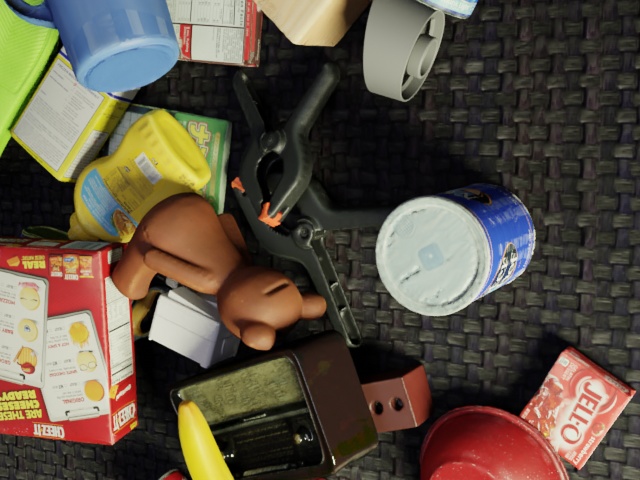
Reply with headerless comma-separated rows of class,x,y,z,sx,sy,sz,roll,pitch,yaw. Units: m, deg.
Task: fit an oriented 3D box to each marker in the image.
marker,-0.203,0.022,1.203,0.121,0.020,0.020,28,109,21

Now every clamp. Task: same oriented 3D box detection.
clamp,-0.033,-0.102,1.066,0.120,0.039,0.171,-12,74,31
clamp,-0.007,0.001,1.087,0.210,0.036,0.165,28,110,24

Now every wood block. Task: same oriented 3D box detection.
wood block,0.031,-0.287,0.994,0.090,0.090,0.206,49,115,13

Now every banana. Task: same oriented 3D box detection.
banana,-0.091,0.253,1.071,0.198,0.037,0.070,53,132,15

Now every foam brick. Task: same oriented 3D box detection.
foam brick,0.066,0.161,1.064,0.078,0.051,0.053,-16,90,28

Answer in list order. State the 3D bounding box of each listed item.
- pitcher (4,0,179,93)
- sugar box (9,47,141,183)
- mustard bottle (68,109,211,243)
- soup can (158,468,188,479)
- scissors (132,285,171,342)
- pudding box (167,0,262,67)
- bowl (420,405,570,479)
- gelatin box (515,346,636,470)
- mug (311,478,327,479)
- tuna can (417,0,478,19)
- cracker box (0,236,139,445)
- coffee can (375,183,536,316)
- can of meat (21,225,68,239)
pitcher,-0.239,-0.274,1.089,0.149,0.144,0.243,-33,72,43
sugar box,-0.260,-0.160,1.177,0.093,0.048,0.176,41,101,19
mustard bottle,-0.211,-0.052,1.158,0.192,0.058,0.096,-36,94,29
soup can,-0.148,0.315,1.191,0.102,0.068,0.069,40,113,17
scissors,-0.243,0.110,1.240,0.202,0.016,0.096,-45,75,25
pudding box,-0.115,-0.229,1.109,0.114,0.039,0.090,9,101,24
bowl,0.154,0.242,1.012,0.162,0.055,0.162,12,112,32
gelatin box,0.235,0.154,0.986,0.073,0.030,0.089,36,113,18
mug,-0.036,0.294,1.120,0.117,0.081,0.093,0,98,28
tuna can,0.104,-0.234,0.966,0.086,0.086,0.034,34,113,20
cracker box,-0.288,0.106,1.170,0.164,0.072,0.214,2,101,20
coffee can,0.125,0.005,0.959,0.103,0.140,0.103,4,99,27
can of meat,-0.307,0.037,1.240,0.102,0.057,0.084,19,104,24
